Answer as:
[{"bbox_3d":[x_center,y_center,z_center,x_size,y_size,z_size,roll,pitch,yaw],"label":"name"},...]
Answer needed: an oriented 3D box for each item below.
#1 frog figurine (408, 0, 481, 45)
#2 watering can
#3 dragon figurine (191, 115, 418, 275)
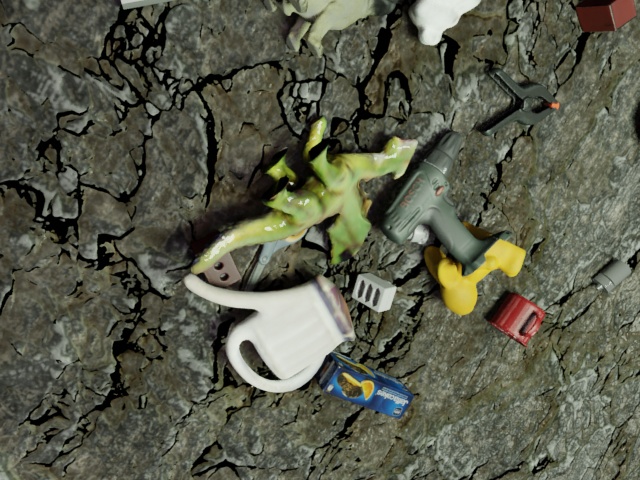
[{"bbox_3d":[0.193,-0.392,0.804,0.137,0.123,0.159,15,91,-43],"label":"frog figurine"},{"bbox_3d":[-0.066,0.134,0.875,0.225,0.106,0.340,-31,129,-7],"label":"watering can"},{"bbox_3d":[0.003,-0.043,0.854,0.412,0.124,0.239,-46,125,-5],"label":"dragon figurine"}]
